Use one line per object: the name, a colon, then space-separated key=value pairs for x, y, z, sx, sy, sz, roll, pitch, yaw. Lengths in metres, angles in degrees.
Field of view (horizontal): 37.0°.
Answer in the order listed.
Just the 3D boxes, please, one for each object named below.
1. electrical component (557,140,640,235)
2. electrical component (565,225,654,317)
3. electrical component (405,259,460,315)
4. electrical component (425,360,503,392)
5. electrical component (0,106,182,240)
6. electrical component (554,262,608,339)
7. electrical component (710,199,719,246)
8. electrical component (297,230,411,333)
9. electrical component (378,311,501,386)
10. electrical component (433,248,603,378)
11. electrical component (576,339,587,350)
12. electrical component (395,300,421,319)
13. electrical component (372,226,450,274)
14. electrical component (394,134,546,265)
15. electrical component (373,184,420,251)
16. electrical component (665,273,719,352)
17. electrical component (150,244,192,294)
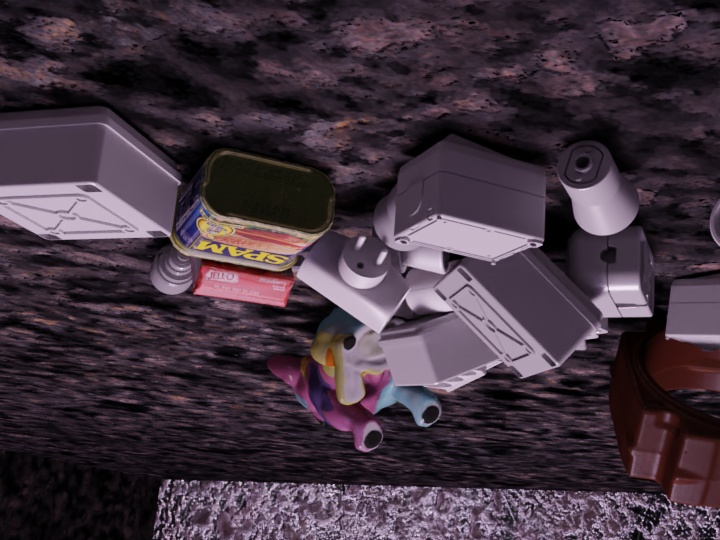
electrical component: x=0.151 y=-0.055 z=0.691 sx=0.044 sy=0.044 sz=0.065 roll=-3 pitch=157 yaw=26
electrical component: x=0.197 y=0.003 z=0.849 sx=0.059 sy=0.053 sz=0.095 roll=-2 pitch=162 yaw=21
electrical component: x=0.083 y=0.013 z=0.936 sx=0.081 sy=0.043 sz=0.043 roll=-11 pitch=157 yaw=43
electrical component: x=0.095 y=0.089 z=1.154 sx=0.079 sy=0.063 sz=0.121 roll=8 pitch=163 yaw=-12
electrical component: x=-0.195 y=-0.062 z=0.735 sx=0.109 sy=0.056 sz=0.109 roll=-1 pitch=163 yaw=19
electrical component: x=0.176 y=0.027 z=0.933 sx=0.078 sy=0.057 sz=0.058 roll=-9 pitch=158 yaw=40
electrical component: x=0.279 y=-0.029 z=0.743 sx=0.065 sy=0.044 sz=0.044 roll=13 pitch=163 yaw=-40
electrical component: x=0.000 y=0.000 z=0.800 sx=0.077 sy=0.043 sz=0.079 roll=35 pitch=146 yaw=5
electrical component: x=0.087 y=0.065 z=0.997 sx=0.109 sy=0.056 sz=0.109 roll=-19 pitch=180 yaw=-19
electrical component: x=0.121 y=0.026 z=0.844 sx=0.108 sy=0.056 sz=0.108 roll=46 pitch=167 yaw=3
electrical component: x=0.177 y=0.043 z=1.004 sx=0.066 sy=0.047 sz=0.076 roll=0 pitch=163 yaw=15
electrical component: x=0.030 y=0.025 z=1.008 sx=0.061 sy=0.035 sz=0.035 roll=12 pitch=163 yaw=-13
electrical component: x=0.040 y=-0.020 z=0.834 sx=0.055 sy=0.045 sz=0.045 roll=1 pitch=163 yaw=13
electrical component: x=0.078 y=-0.045 z=0.707 sx=0.096 sy=0.061 sz=0.062 roll=12 pitch=162 yaw=-24
electrical component: x=0.038 y=-0.042 z=0.759 sx=0.045 sy=0.045 sz=0.055 roll=9 pitch=163 yaw=-15
electrical component: x=0.312 y=0.036 z=0.927 sx=0.062 sy=0.061 sz=0.096 roll=17 pitch=168 yaw=-35
electrical component: x=-0.162 y=-0.004 z=0.951 sx=0.040 sy=0.040 sz=0.078 roll=10 pitch=163 yaw=-16
